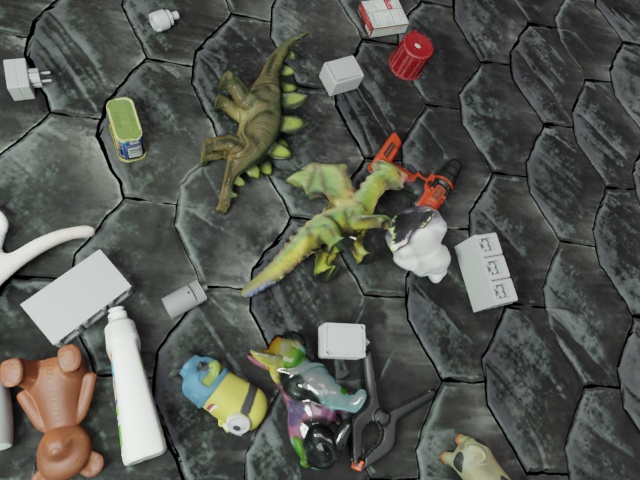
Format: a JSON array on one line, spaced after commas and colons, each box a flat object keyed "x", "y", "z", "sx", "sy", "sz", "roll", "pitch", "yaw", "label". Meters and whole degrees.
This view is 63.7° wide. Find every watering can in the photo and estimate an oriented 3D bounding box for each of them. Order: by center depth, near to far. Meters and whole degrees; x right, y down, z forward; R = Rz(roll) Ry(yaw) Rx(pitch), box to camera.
[{"x": -0.576, "y": 0.040, "z": 0.854, "sx": 0.347, "sy": 0.228, "sz": 0.102, "roll": 8, "pitch": -21, "yaw": -11, "label": "watering can"}]

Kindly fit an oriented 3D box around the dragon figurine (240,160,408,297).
[{"x": 0.003, "y": -0.053, "z": 1.063, "sx": 0.411, "sy": 0.248, "sz": 0.119, "roll": -20, "pitch": -33, "yaw": -5, "label": "dragon figurine"}]

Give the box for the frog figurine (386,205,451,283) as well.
[{"x": 0.220, "y": 0.009, "z": 1.096, "sx": 0.157, "sy": 0.138, "sz": 0.124, "roll": 43, "pitch": -9, "yaw": -35, "label": "frog figurine"}]
